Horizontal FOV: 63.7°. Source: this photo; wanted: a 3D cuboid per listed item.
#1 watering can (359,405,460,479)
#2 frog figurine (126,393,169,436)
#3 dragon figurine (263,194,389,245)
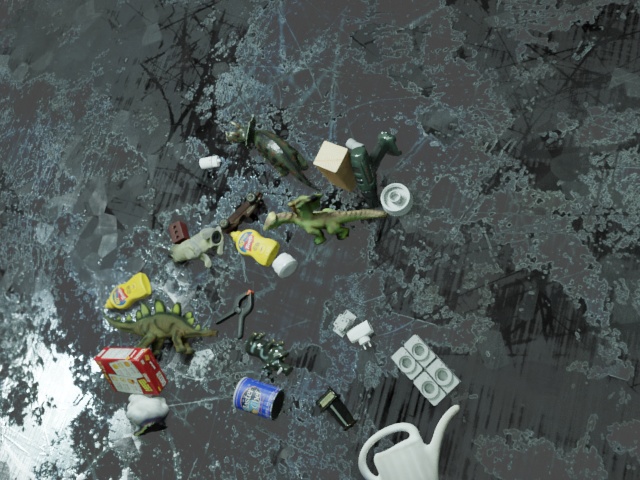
[{"bbox_3d":[0.282,0.633,1.483,0.346,0.103,0.228,-27,69,10],"label":"watering can"},{"bbox_3d":[-0.604,0.583,1.793,0.138,0.120,0.162,-17,56,-21],"label":"frog figurine"},{"bbox_3d":[0.005,-0.087,1.724,0.408,0.239,0.124,-15,67,16],"label":"dragon figurine"}]
